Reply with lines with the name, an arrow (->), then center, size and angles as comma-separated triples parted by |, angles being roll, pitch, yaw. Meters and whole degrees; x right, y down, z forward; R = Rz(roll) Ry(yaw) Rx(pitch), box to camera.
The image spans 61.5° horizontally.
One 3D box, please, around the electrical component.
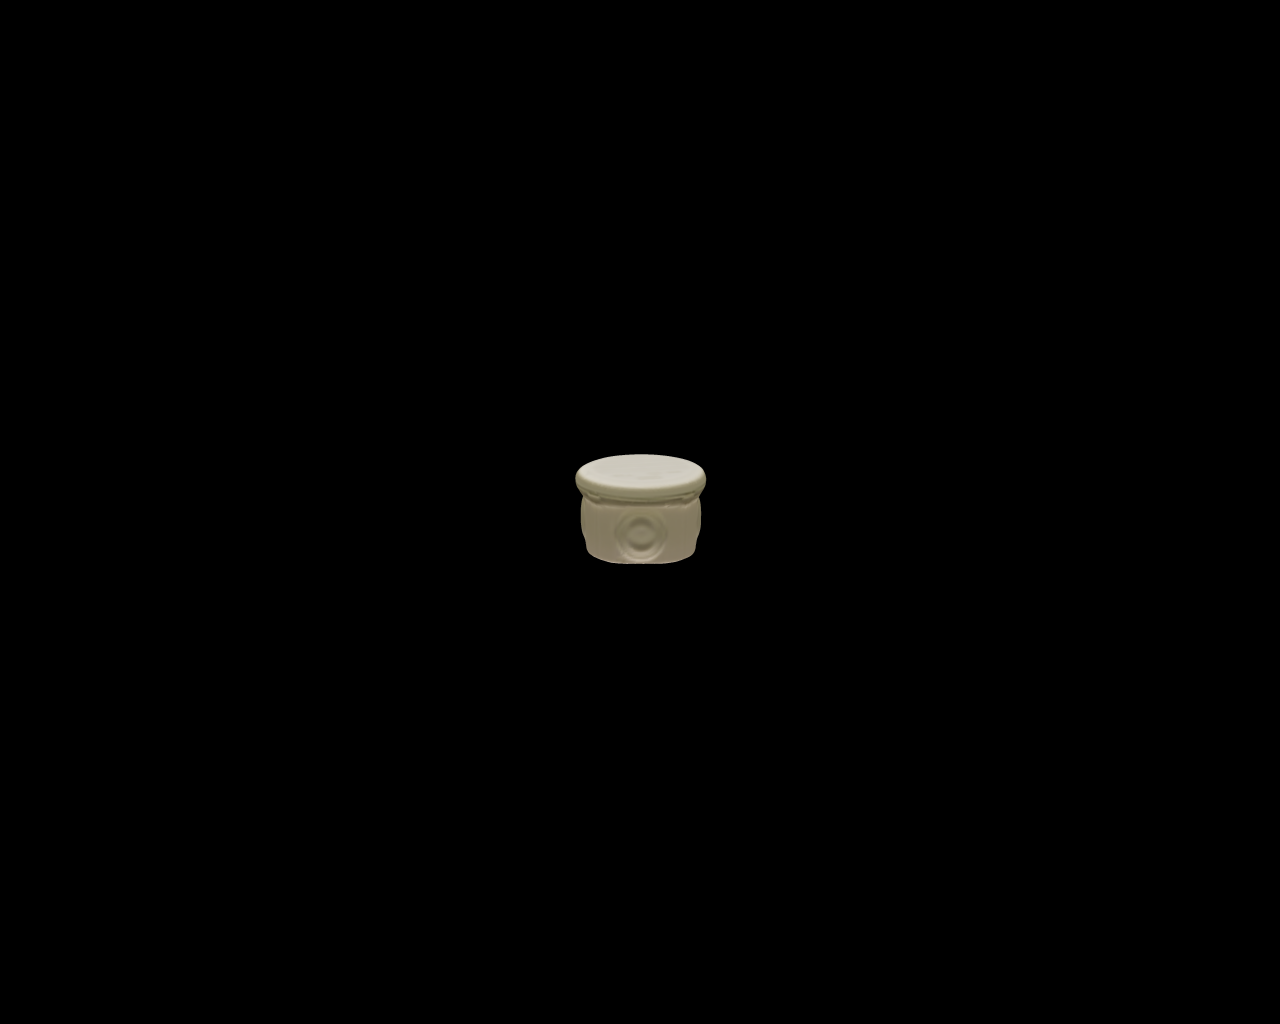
electrical component -> 0.001, -0.003, 0.650 | 0.080, 0.051, 0.080 | 0, 17, 0
